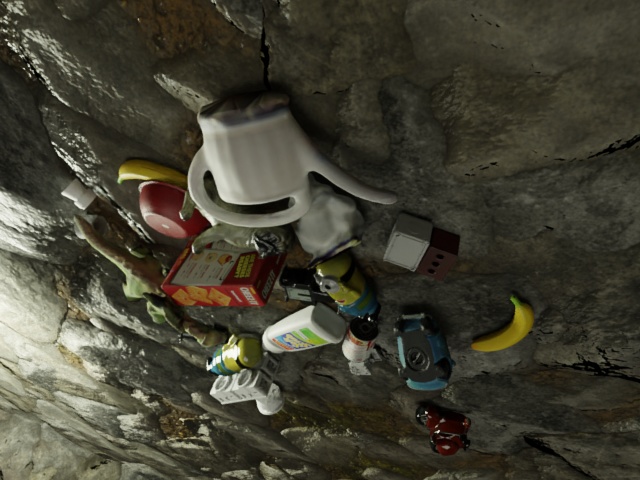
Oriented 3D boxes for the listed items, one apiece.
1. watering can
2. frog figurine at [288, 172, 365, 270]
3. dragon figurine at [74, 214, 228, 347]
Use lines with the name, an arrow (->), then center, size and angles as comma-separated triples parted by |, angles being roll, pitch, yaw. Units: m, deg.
watering can -> -0.061, -0.129, 0.820 | 0.347, 0.106, 0.220 | -6, 114, 16
frog figurine -> 0.003, -0.047, 0.925 | 0.135, 0.124, 0.160 | -36, 77, 51
dragon figurine -> -0.358, 0.102, 1.105 | 0.404, 0.123, 0.244 | 47, 163, -29
